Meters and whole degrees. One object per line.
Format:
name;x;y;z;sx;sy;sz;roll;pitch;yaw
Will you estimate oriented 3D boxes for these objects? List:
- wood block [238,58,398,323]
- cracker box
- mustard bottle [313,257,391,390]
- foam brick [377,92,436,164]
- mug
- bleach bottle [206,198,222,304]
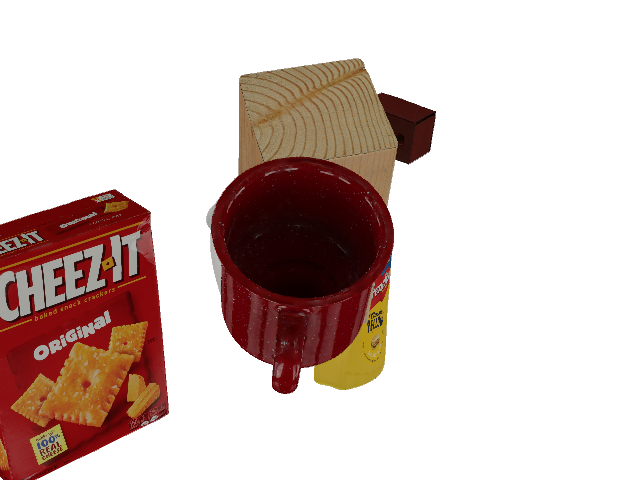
wood block;-0.009;-0.023;0.786;0.090;0.090;0.206;-10;-37;-11
cracker box;-0.219;0.083;0.918;0.163;0.214;0.072;-22;33;-36
mustard bottle;0.035;0.042;1.039;0.058;0.192;0.096;12;17;30
foam brick;0.086;-0.130;1.230;0.078;0.053;0.051;23;34;28
mug;-0.013;0.026;0.565;0.093;0.117;0.081;4;-35;-3
bleach bottle;-0.088;0.011;1.230;0.102;0.068;0.251;-7;28;-16
